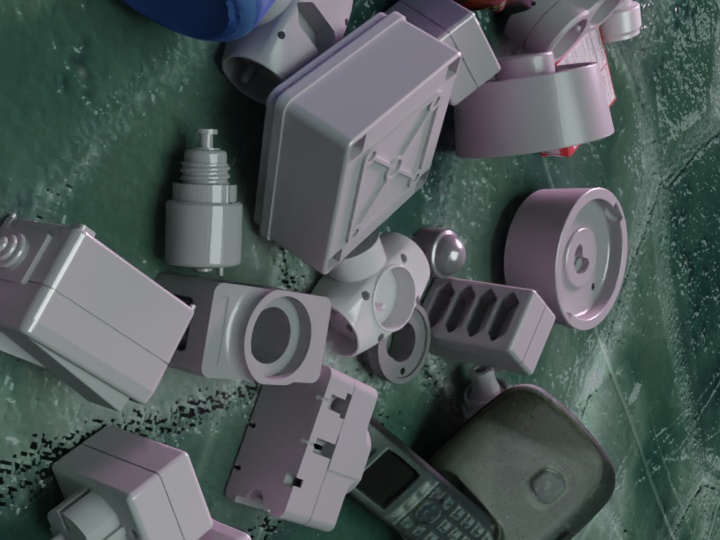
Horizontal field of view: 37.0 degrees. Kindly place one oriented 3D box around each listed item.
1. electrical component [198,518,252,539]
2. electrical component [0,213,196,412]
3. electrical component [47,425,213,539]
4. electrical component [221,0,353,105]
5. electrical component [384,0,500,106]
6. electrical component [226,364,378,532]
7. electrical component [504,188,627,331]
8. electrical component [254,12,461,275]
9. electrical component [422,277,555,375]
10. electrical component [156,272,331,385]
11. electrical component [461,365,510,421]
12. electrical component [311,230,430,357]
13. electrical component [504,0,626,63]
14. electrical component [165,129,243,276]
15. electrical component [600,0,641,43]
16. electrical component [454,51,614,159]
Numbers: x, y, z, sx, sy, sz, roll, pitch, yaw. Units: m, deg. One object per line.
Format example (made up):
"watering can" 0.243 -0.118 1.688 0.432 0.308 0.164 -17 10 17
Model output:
"electrical component" -0.086 0.163 0.554 0.061 0.096 0.061 -38 124 -39
"electrical component" -0.137 0.019 0.496 0.096 0.062 0.061 43 65 -44
"electrical component" -0.125 0.121 0.525 0.077 0.066 0.047 -36 123 -39
"electrical component" -0.048 -0.143 0.583 0.079 0.043 0.077 48 62 -42
"electrical component" 0.034 -0.129 0.670 0.077 0.065 0.047 -38 130 -3
"electrical component" -0.031 0.104 0.641 0.056 0.050 0.089 32 73 -47
"electrical component" 0.152 -0.012 0.825 0.108 0.060 0.108 -13 107 -48
"electrical component" -0.003 -0.071 0.605 0.109 0.056 0.108 -43 159 -35
"electrical component" 0.094 0.047 0.750 0.075 0.083 0.047 45 63 -43
"electrical component" -0.062 0.033 0.589 0.089 0.056 0.050 10 89 -49
"electrical component" 0.096 0.098 0.793 0.043 0.043 0.062 -39 123 -38
"electrical component" 0.000 0.000 0.663 0.077 0.044 0.079 -44 127 -35
"electrical component" 0.155 -0.216 0.789 0.138 0.073 0.052 -41 166 -15
"electrical component" -0.082 -0.035 0.566 0.040 0.040 0.078 -5 100 -49
"electrical component" 0.199 -0.213 0.854 0.045 0.045 0.055 -34 122 -40
"electrical component" 0.114 -0.116 0.731 0.108 0.108 0.060 -22 107 -45
